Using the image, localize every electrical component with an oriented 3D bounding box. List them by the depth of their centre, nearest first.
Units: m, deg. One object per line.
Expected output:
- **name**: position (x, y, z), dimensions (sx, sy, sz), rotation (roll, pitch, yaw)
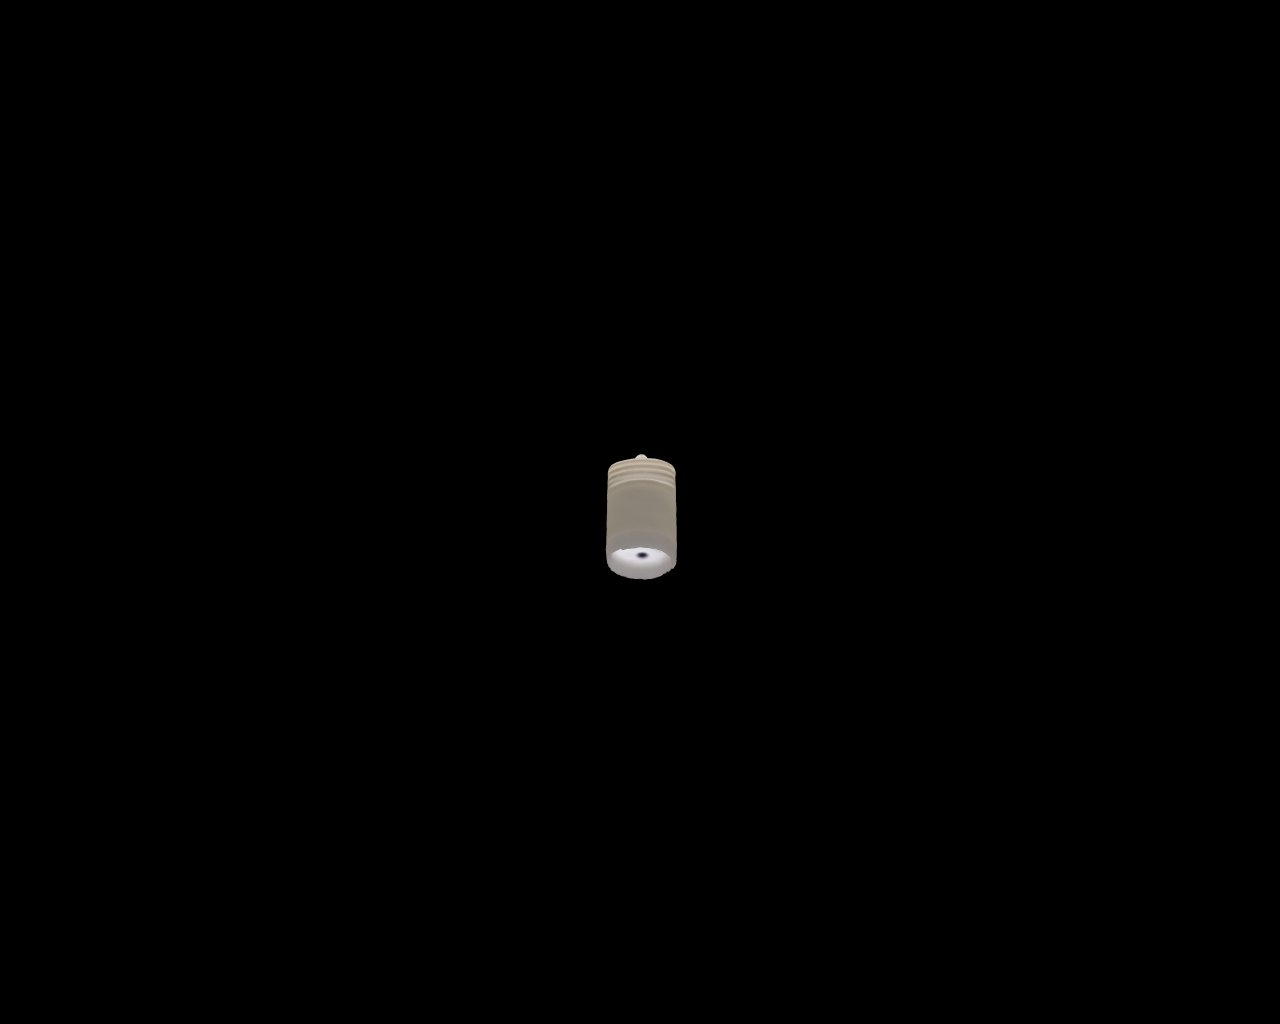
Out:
- **electrical component**: position (0.001, -0.003, 0.650), dimensions (0.043, 0.081, 0.043), rotation (0, -32, 0)
